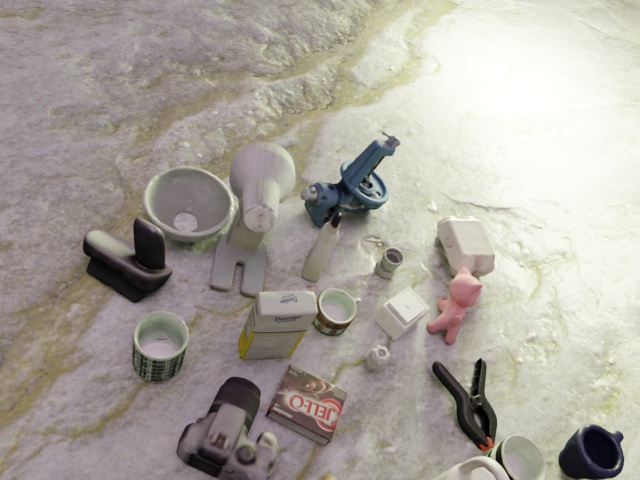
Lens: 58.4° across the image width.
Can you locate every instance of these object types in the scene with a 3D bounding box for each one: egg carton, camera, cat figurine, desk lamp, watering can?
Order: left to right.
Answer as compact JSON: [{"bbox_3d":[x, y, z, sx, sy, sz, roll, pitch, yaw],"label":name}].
[{"bbox_3d":[-0.122,0.281,0.857,0.143,0.100,0.137,24,50,-2],"label":"camera"},{"bbox_3d":[-0.117,-0.040,1.027,0.118,0.213,0.203,11,51,-13],"label":"desk lamp"},{"bbox_3d":[0.273,0.122,1.119,0.067,0.117,0.128,29,50,2],"label":"cat figurine"},{"bbox_3d":[0.314,0.013,1.248,0.107,0.069,0.150,0,55,-21],"label":"egg carton"},{"bbox_3d":[0.216,0.388,0.846,0.173,0.194,0.100,-25,66,-34],"label":"watering can"}]

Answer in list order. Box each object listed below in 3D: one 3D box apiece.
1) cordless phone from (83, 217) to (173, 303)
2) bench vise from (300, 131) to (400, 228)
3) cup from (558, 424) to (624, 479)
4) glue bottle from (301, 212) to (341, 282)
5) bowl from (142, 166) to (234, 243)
[{"bbox_3d":[-0.312,0.004,0.936,0.147,0.185,0.094,28,50,1],"label":"cordless phone"},{"bbox_3d":[0.072,-0.114,1.152,0.208,0.219,0.121,-32,70,-36],"label":"bench vise"},{"bbox_3d":[0.478,0.380,1.018,0.118,0.095,0.091,-18,63,-31],"label":"cup"},{"bbox_3d":[0.010,0.004,1.069,0.037,0.173,0.078,21,50,-5],"label":"glue bottle"},{"bbox_3d":[-0.249,-0.054,1.077,0.168,0.074,0.167,11,52,-13],"label":"bowl"}]
